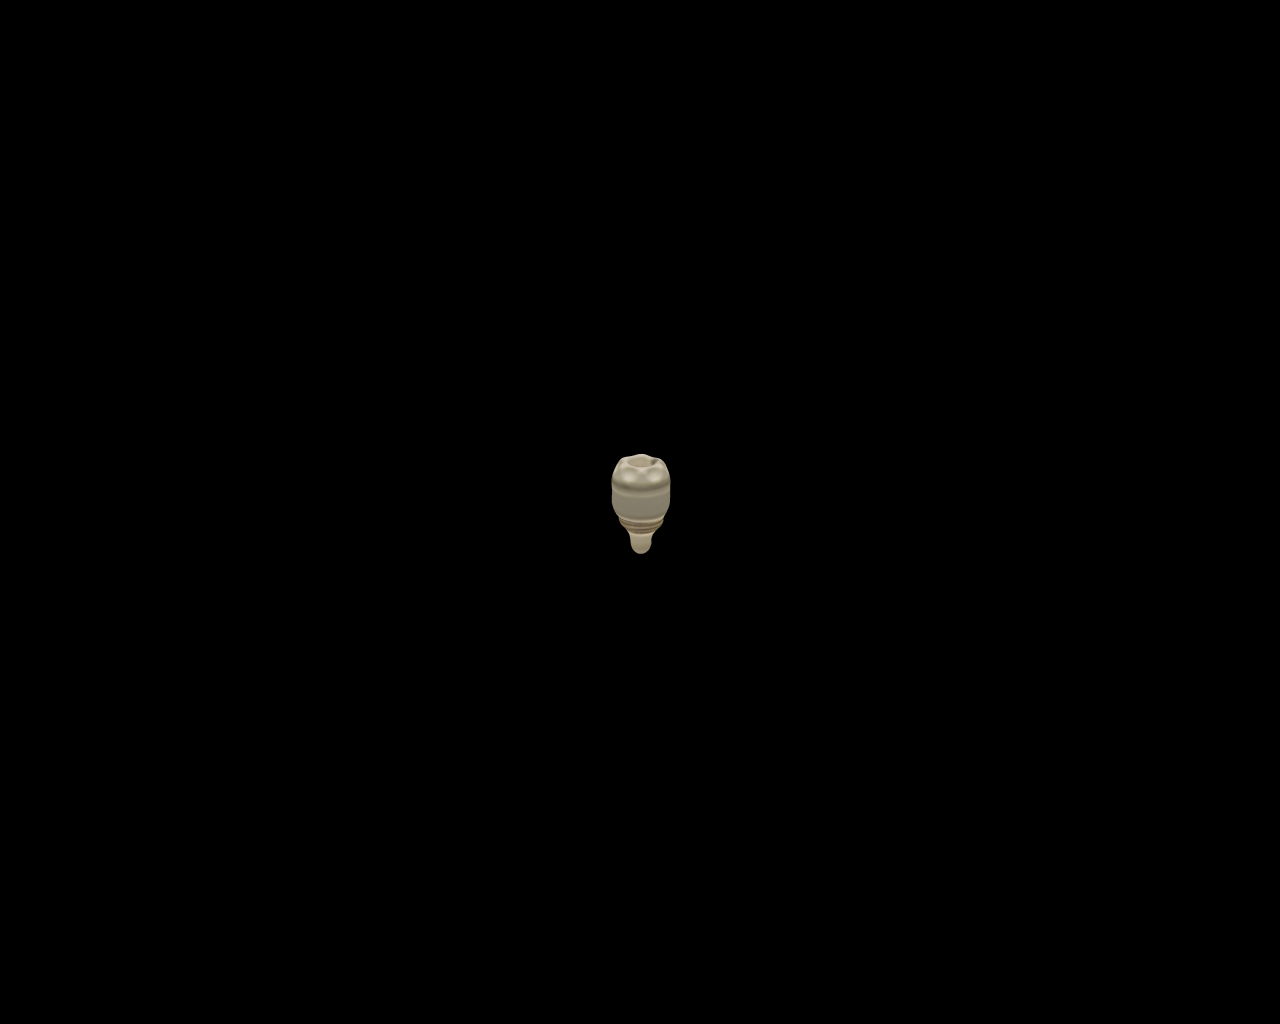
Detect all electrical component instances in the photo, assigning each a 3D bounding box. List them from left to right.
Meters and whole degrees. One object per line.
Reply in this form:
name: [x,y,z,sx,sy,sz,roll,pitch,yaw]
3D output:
electrical component: [0.001,-0.003,0.650,0.035,0.061,0.035,0,24,0]
